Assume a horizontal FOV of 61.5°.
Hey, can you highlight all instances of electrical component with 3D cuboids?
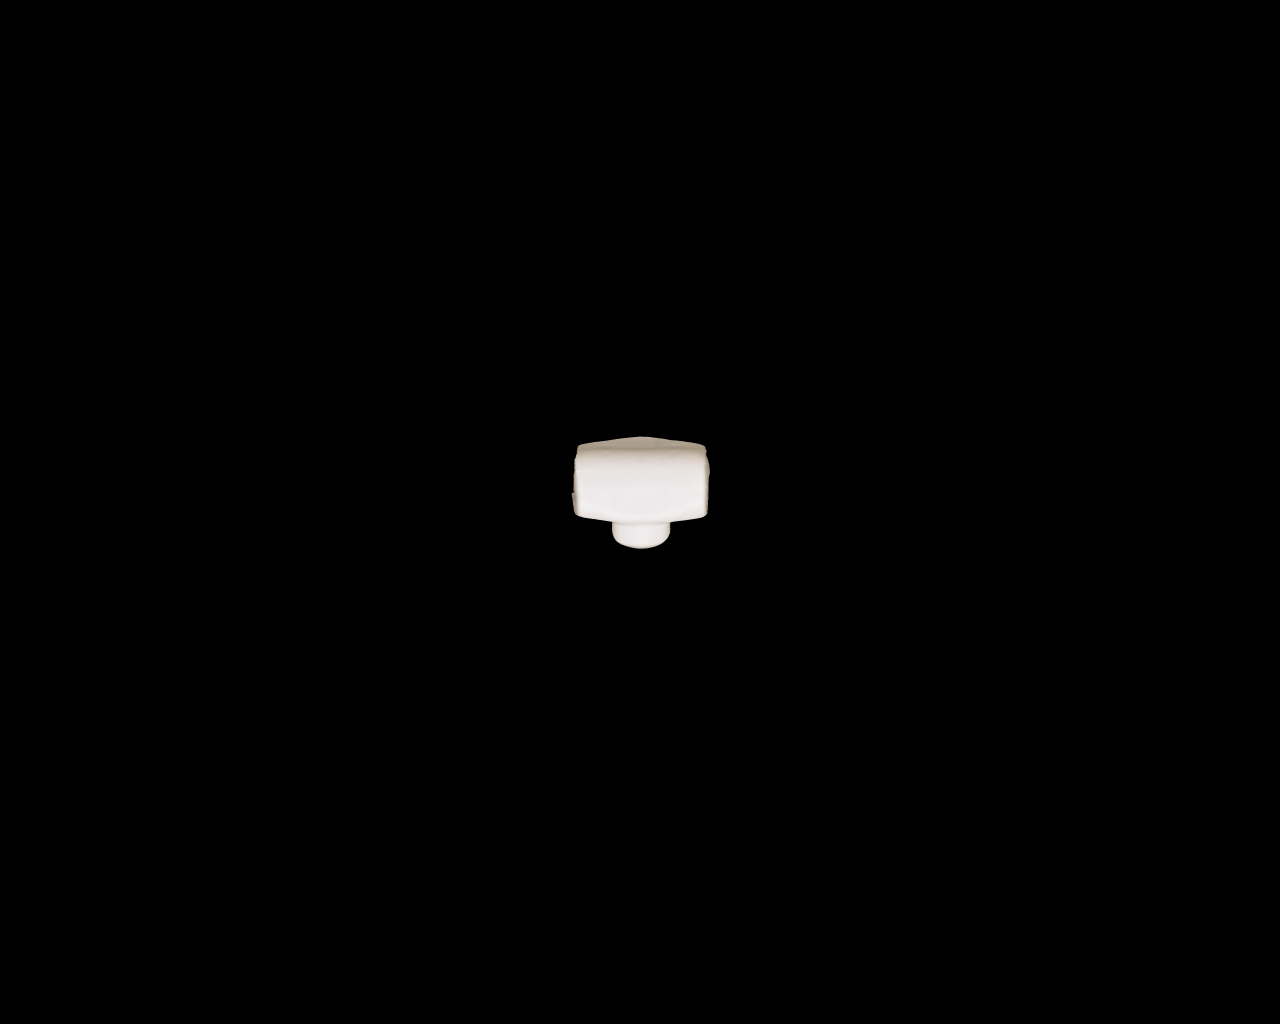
[{"bbox_3d":[0.001,-0.003,0.650,0.077,0.079,0.044,0,25,0],"label":"electrical component"}]
